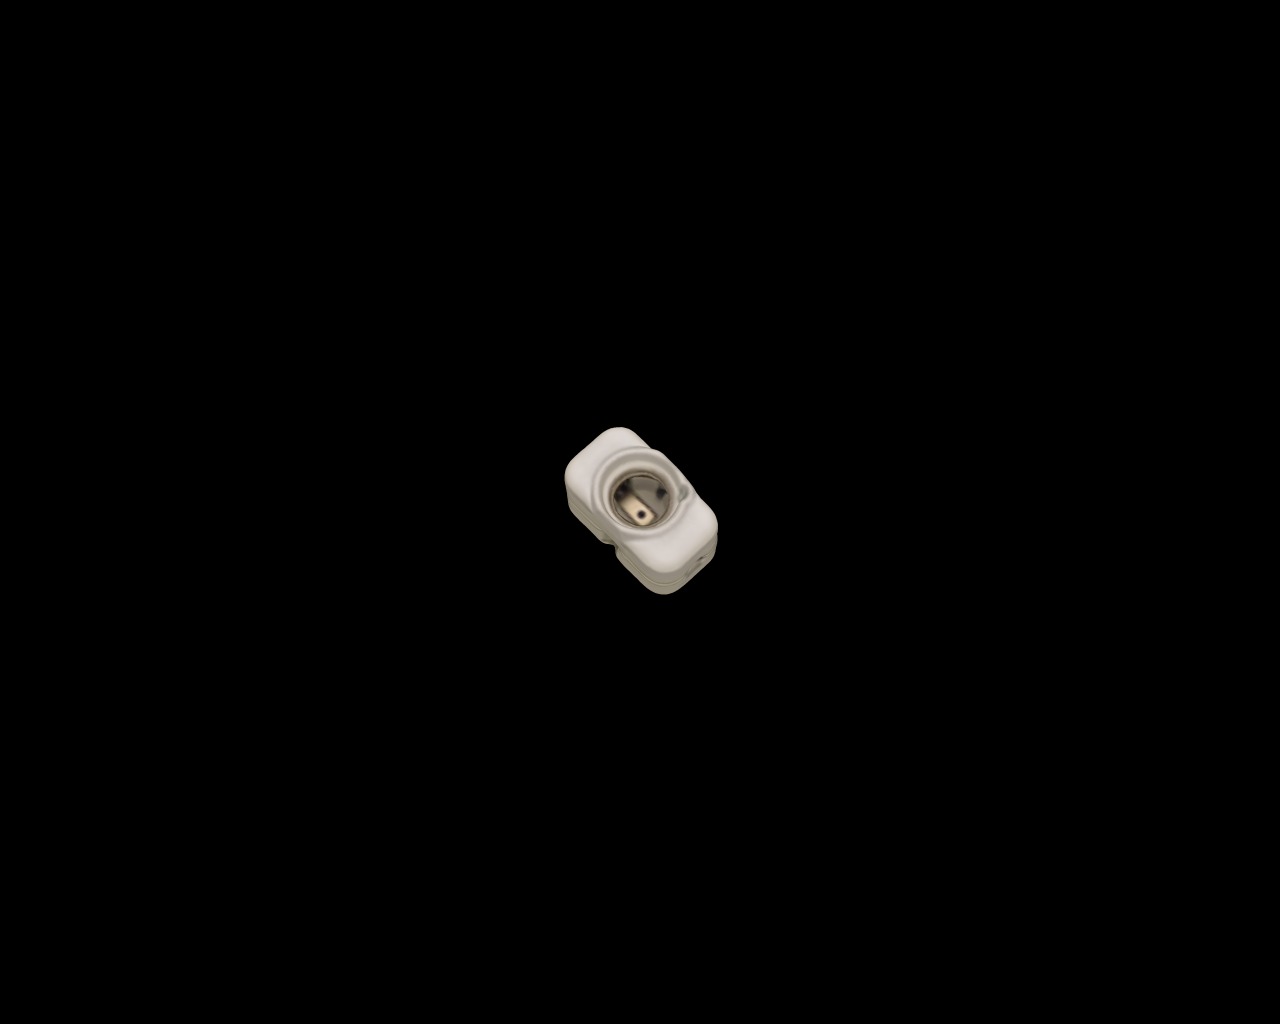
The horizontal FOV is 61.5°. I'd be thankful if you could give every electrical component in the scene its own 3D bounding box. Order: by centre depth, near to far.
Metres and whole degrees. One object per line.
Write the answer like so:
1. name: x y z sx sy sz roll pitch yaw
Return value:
1. electrical component: 0.001 -0.003 0.650 0.054 0.095 0.059 -41 -15 -14
